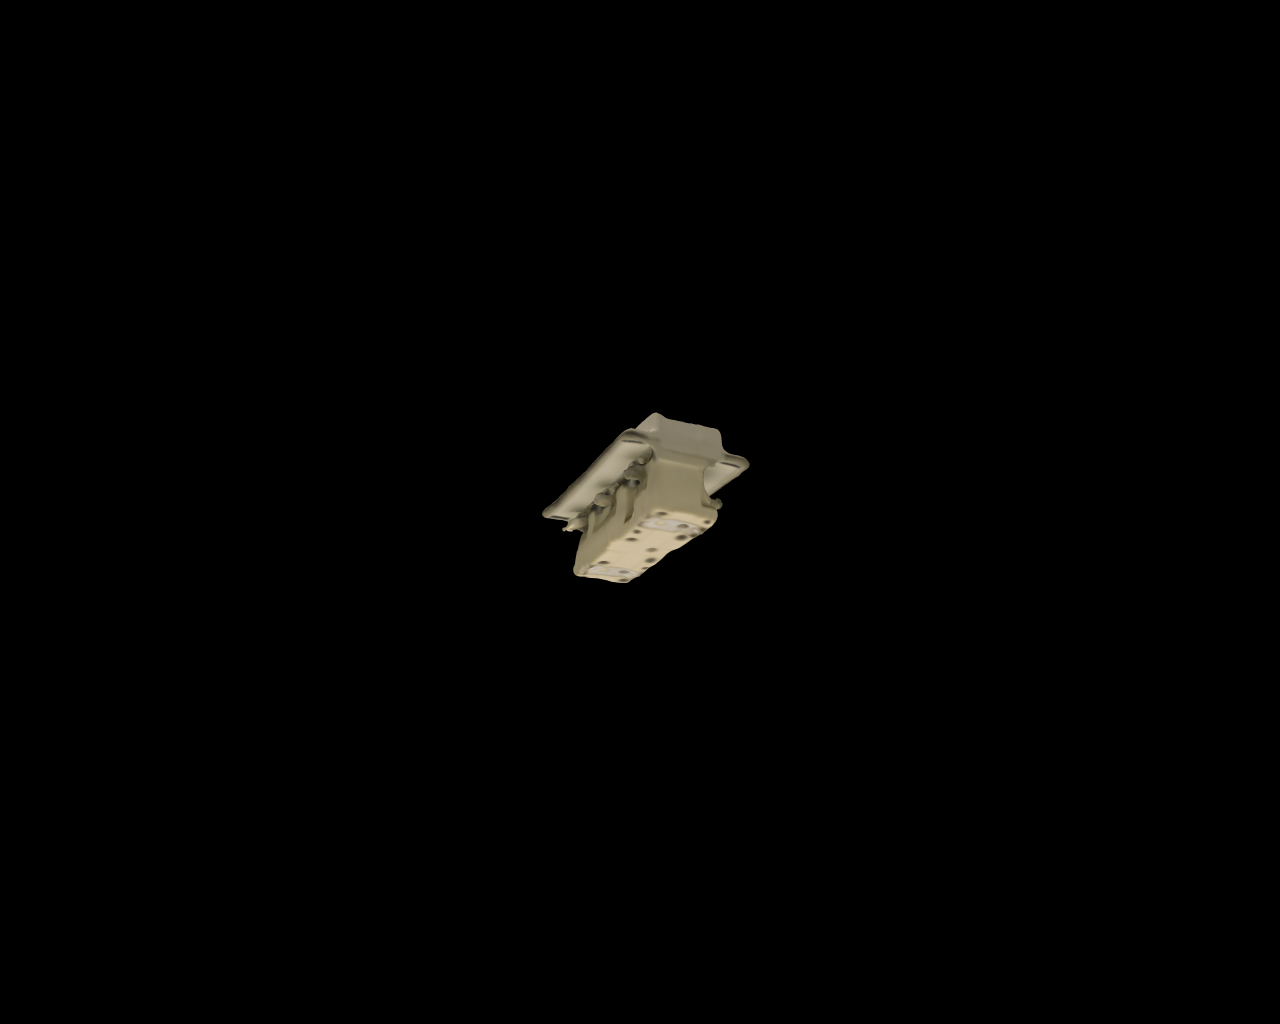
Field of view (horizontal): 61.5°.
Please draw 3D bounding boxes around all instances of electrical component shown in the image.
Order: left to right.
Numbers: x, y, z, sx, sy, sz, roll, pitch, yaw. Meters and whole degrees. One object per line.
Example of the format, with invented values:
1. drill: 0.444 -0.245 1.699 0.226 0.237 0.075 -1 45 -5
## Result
1. electrical component: 0.001 -0.003 0.650 0.079 0.063 0.121 12 -27 -25
